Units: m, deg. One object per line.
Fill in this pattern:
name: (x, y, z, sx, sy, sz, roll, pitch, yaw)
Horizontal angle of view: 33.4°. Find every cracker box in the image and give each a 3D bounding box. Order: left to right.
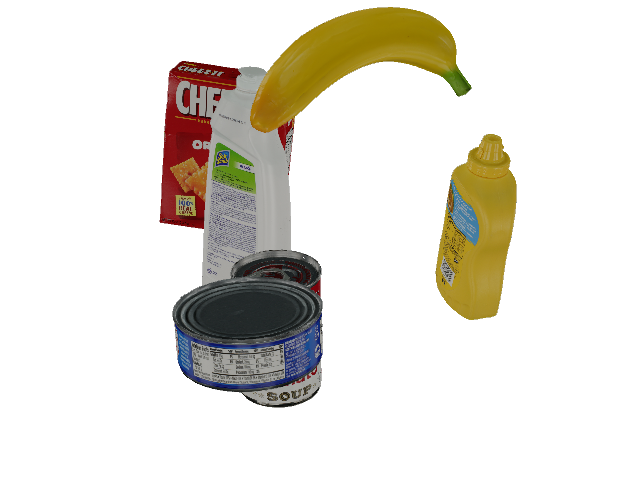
cracker box: (-0.124, -0.118, 1.423, 0.164, 0.214, 0.072, 9, 23, 6)

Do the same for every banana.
banana: (0.029, -0.122, 0.720, 0.197, 0.069, 0.037, -15, -5, -36)

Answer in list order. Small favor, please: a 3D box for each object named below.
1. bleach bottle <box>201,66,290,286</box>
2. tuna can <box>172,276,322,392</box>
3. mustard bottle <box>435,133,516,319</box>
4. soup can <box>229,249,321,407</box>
bleach bottle: (-0.071, -0.056, 1.123, 0.103, 0.251, 0.068, 17, 28, 23)
tuna can: (-0.041, 0.053, 0.613, 0.086, 0.034, 0.086, -2, 21, 1)
mustard bottle: (0.159, -0.020, 1.074, 0.058, 0.192, 0.096, -6, 37, -13)
soup can: (-0.033, 0.067, 0.815, 0.068, 0.102, 0.068, 0, 27, 0)
